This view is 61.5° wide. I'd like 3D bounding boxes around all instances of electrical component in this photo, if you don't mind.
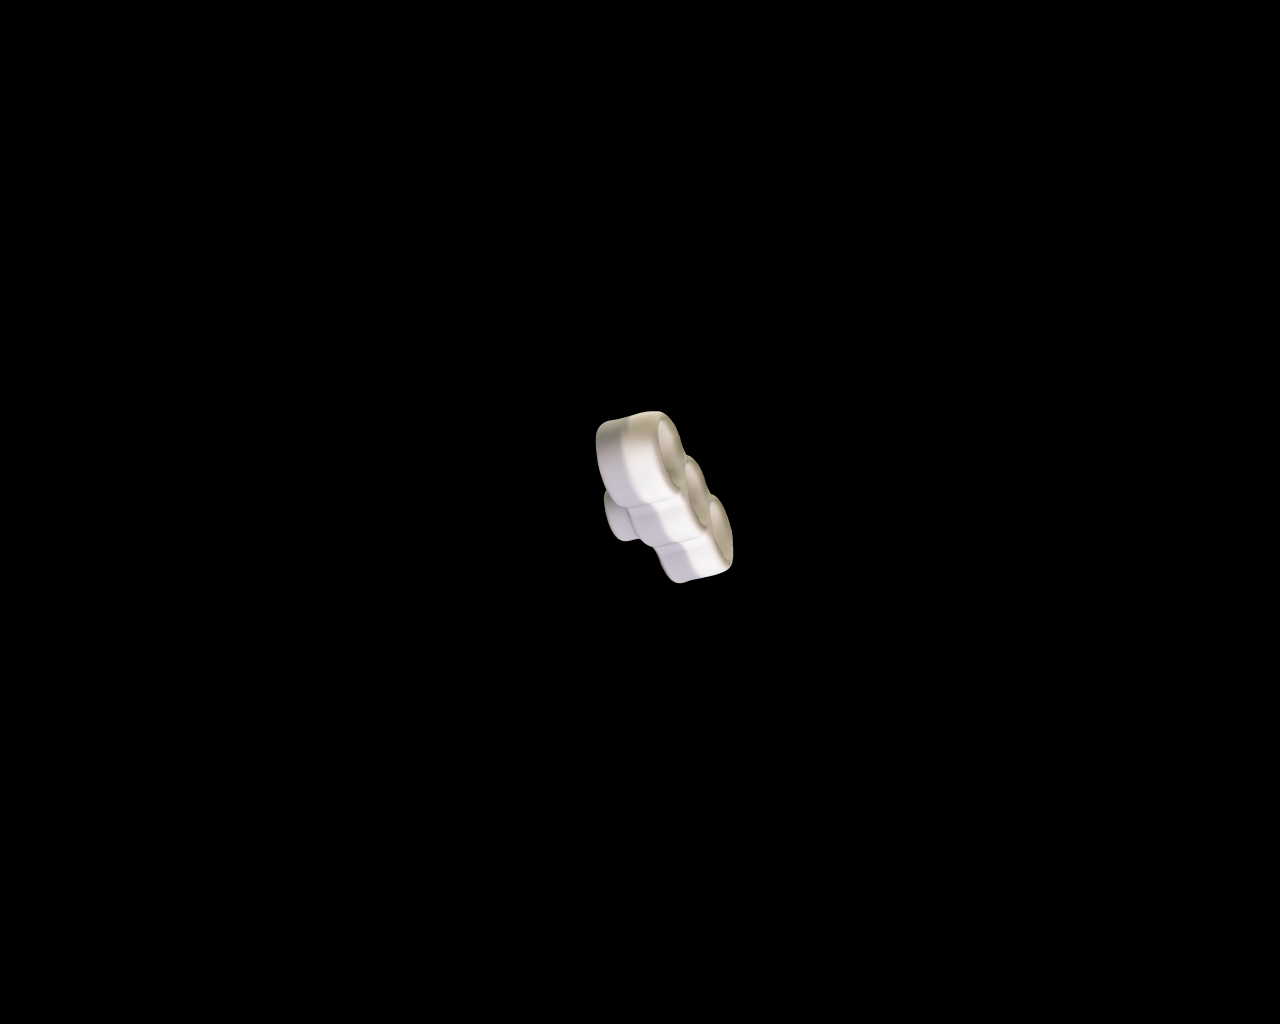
[{"bbox_3d":[0.001,-0.003,0.650,0.074,0.052,0.138,-13,-38,18],"label":"electrical component"}]
